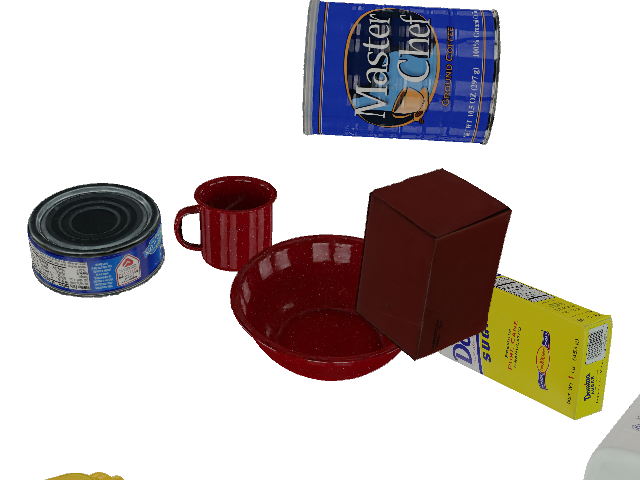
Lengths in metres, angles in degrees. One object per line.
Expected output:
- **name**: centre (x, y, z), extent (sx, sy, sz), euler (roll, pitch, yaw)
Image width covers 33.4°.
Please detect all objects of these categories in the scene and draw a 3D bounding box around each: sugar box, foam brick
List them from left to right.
- **foam brick**: centre (0.056, 0.011, 0.546), extent (0.052, 0.078, 0.051), euler (-18, 41, -33)
- **sugar box**: centre (0.186, 0.090, 0.999), extent (0.048, 0.093, 0.176), euler (-11, 21, -39)

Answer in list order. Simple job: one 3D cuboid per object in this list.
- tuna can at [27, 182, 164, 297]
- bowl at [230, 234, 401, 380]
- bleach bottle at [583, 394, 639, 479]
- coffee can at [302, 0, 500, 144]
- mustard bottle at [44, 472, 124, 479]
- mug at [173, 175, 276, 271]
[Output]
- **tuna can**: centre (-0.144, -0.002, 0.689), extent (0.086, 0.034, 0.086), euler (1, 35, -1)
- **bowl**: centre (0.008, 0.063, 0.865), extent (0.162, 0.055, 0.162), euler (1, 36, -1)
- **bleach bottle**: centre (0.248, 0.102, 0.628), extent (0.103, 0.068, 0.250), euler (18, 30, 32)
- **coffee can**: centre (0.059, -0.128, 0.813), extent (0.140, 0.103, 0.103), euler (3, 0, 1)
- **mustard bottle**: centre (-0.221, 0.232, 0.851), extent (0.096, 0.058, 0.191), euler (7, 15, 28)
- **mug**: centre (-0.107, -0.016, 1.208), extent (0.117, 0.081, 0.093), euler (-7, 30, -15)
